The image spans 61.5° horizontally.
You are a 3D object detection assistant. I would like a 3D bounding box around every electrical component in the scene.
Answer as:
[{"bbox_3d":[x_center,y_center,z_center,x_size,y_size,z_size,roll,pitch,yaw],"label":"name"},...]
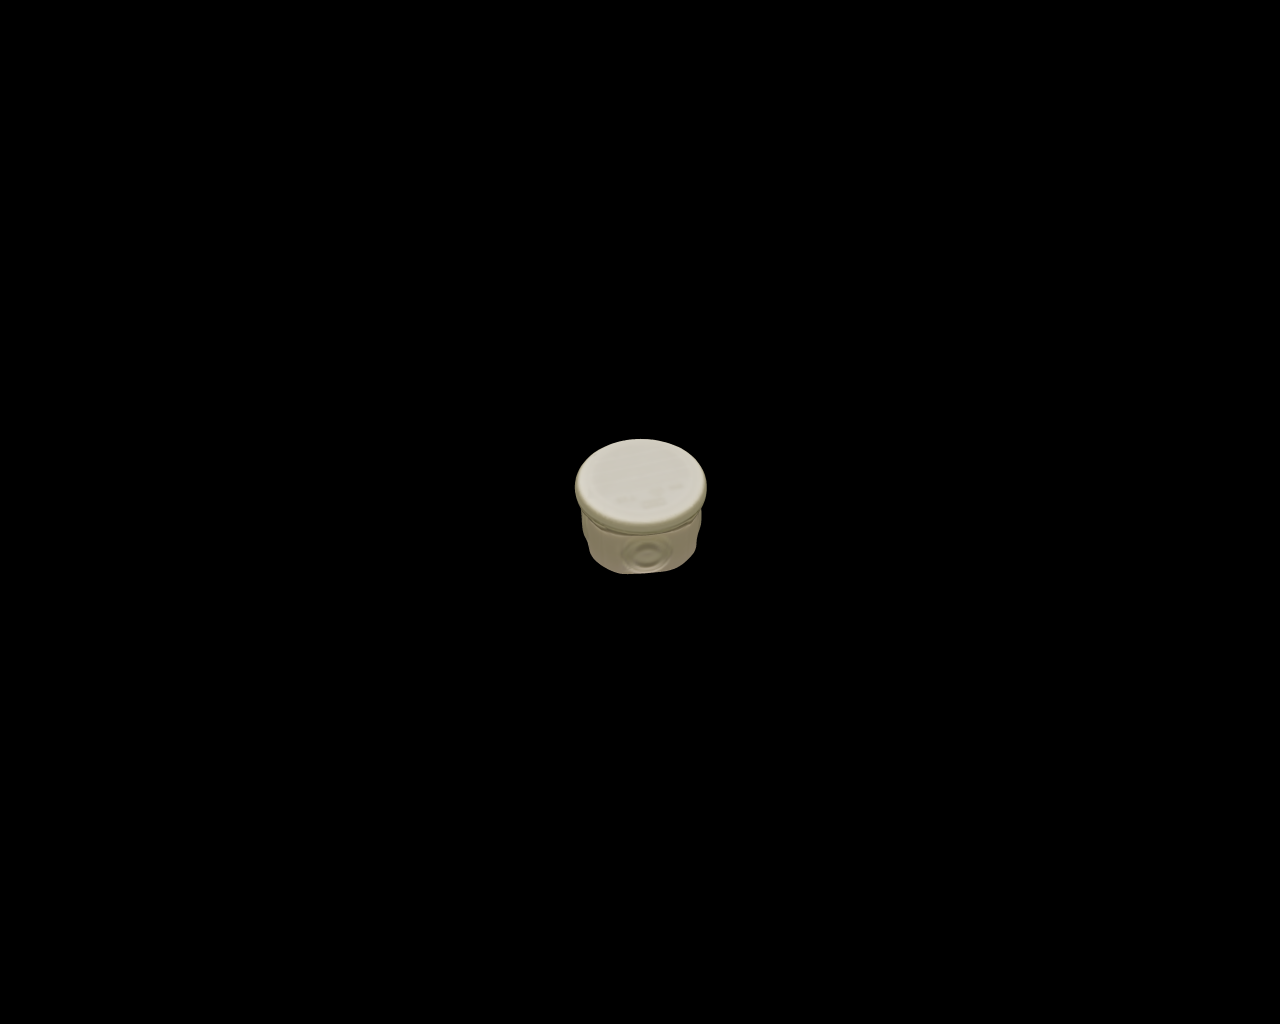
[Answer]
[{"bbox_3d":[0.001,-0.003,0.650,0.080,0.050,0.080,0,44,0],"label":"electrical component"}]
